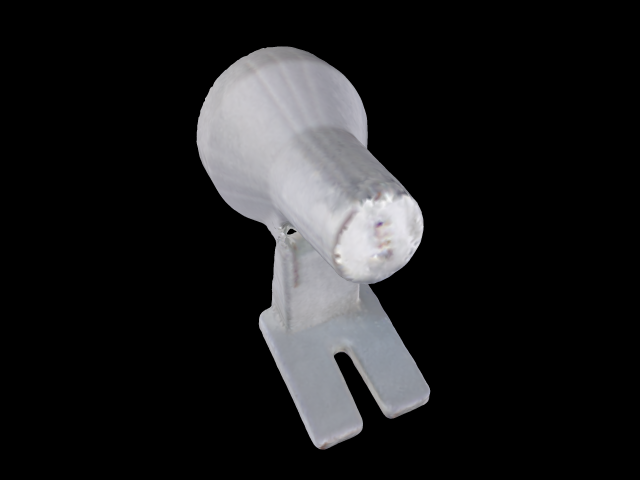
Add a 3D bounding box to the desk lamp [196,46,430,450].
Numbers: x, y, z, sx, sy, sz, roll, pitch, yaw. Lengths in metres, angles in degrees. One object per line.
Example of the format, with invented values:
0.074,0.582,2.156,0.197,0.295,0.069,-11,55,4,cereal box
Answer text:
0.004,0.001,0.400,0.118,0.214,0.202,-21,54,-15,desk lamp
